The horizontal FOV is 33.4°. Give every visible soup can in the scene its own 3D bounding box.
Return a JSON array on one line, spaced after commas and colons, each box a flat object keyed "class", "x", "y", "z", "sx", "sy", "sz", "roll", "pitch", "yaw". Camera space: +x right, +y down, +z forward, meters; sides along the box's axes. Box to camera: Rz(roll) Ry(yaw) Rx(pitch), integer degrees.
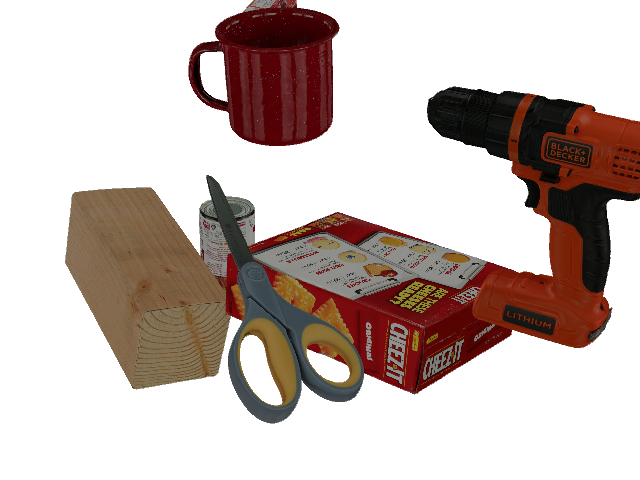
[{"class": "soup can", "x": -0.112, "y": 0.006, "z": 1.290, "sx": 0.068, "sy": 0.102, "sz": 0.068, "roll": 1, "pitch": 26, "yaw": -1}]

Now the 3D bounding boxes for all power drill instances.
[{"class": "power drill", "x": 0.162, "y": -0.020, "z": 0.817, "sx": 0.185, "sy": 0.188, "sz": 0.057, "roll": 17, "pitch": 34, "yaw": 26}]

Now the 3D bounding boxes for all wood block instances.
[{"class": "wood block", "x": -0.173, "y": 0.039, "z": 1.044, "sx": 0.090, "sy": 0.091, "sz": 0.206, "roll": -6, "pitch": 36, "yaw": -31}]

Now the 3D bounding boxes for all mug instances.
[{"class": "mug", "x": -0.044, "y": -0.125, "z": 0.817, "sx": 0.117, "sy": 0.081, "sz": 0.093, "roll": 1, "pitch": 31, "yaw": 4}]

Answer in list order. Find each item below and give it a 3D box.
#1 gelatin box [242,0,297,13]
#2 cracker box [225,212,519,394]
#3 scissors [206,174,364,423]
[{"class": "gelatin box", "x": -0.049, "y": -0.192, "z": 1.013, "sx": 0.030, "sy": 0.073, "sz": 0.089, "roll": 13, "pitch": 46, "yaw": 20}, {"class": "cracker box", "x": 0.046, "y": 0.050, "z": 0.963, "sx": 0.214, "sy": 0.072, "sz": 0.163, "roll": 20, "pitch": 27, "yaw": 34}, {"class": "scissors", "x": -0.025, "y": 0.034, "z": 0.703, "sx": 0.096, "sy": 0.202, "sz": 0.016, "roll": 9, "pitch": -45, "yaw": -18}]
